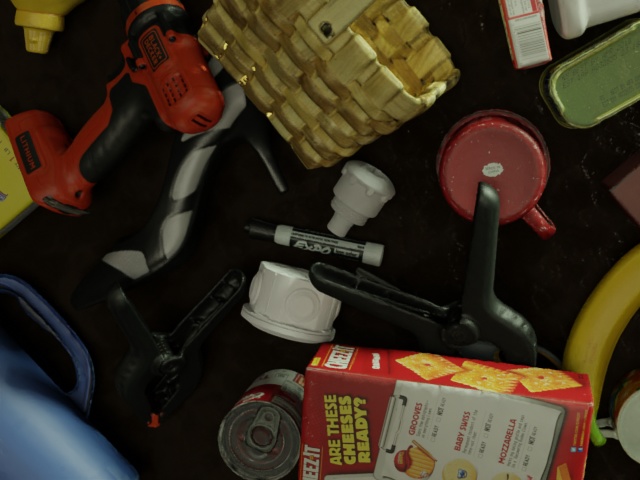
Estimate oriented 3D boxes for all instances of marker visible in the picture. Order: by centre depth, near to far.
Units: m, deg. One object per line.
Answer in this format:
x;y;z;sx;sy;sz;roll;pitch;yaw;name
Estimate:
-0.006;0.001;0.908;0.121;0.020;0.020;12;101;8;marker

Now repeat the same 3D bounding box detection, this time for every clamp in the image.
0.100;0.065;0.846;0.165;0.036;0.210;-19;116;23;clamp
-0.139;0.092;0.900;0.120;0.039;0.172;7;123;-30;clamp

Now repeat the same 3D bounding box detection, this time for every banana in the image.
0.243;0.064;0.857;0.070;0.037;0.198;27;95;34;banana

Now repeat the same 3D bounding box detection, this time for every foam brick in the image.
0.256;-0.039;0.826;0.053;0.078;0.051;-42;89;13;foam brick

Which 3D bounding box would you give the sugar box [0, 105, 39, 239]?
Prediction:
-0.323;-0.031;0.944;0.176;0.048;0.093;-38;91;12;sugar box

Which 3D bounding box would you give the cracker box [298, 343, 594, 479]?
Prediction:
0.094;0.176;0.831;0.214;0.072;0.164;6;104;10;cracker box

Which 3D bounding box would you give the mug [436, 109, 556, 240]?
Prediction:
0.144;-0.046;0.842;0.093;0.081;0.117;-38;91;13;mug

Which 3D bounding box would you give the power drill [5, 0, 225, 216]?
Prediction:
-0.176;-0.124;0.878;0.188;0.057;0.184;-39;58;22;power drill

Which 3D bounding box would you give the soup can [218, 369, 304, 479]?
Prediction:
-0.040;0.153;0.895;0.068;0.102;0.068;2;99;9;soup can

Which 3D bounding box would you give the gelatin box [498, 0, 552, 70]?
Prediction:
0.155;-0.177;0.824;0.030;0.073;0.089;-12;96;10;gelatin box

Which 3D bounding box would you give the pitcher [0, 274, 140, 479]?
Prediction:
-0.270;0.157;0.931;0.243;0.144;0.149;44;115;-3;pitcher

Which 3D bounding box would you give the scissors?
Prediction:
0.110;0.101;0.905;0.202;0.016;0.096;20;102;6;scissors

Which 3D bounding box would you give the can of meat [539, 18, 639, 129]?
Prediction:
0.221;-0.127;0.815;0.102;0.084;0.057;-30;93;12;can of meat

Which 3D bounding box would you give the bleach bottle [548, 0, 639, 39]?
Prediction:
0.293;-0.232;0.798;0.251;0.068;0.102;-14;108;8;bleach bottle

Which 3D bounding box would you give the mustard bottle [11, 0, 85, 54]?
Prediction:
-0.225;-0.252;0.886;0.096;0.058;0.192;10;101;10;mustard bottle
